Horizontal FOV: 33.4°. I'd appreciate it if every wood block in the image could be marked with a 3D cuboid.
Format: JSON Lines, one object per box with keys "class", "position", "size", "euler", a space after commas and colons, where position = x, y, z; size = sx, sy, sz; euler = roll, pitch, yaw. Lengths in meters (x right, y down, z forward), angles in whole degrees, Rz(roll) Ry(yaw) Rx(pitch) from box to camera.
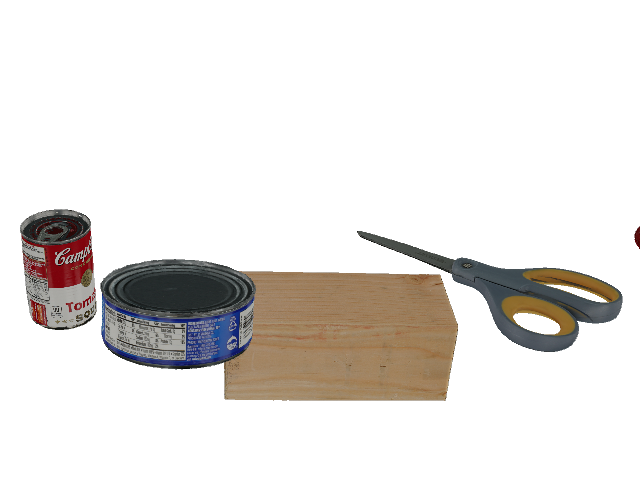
{"class": "wood block", "position": [0.014, 0.090, 1.000], "size": [0.206, 0.090, 0.091], "euler": [1, 30, -7]}

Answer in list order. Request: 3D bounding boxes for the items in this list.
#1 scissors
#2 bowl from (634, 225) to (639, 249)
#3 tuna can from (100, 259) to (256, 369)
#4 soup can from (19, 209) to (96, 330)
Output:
{"class": "scissors", "position": [0.102, 0.032, 0.733], "size": [0.202, 0.016, 0.096], "euler": [11, 32, 22]}
{"class": "bowl", "position": [0.418, 0.026, 1.147], "size": [0.162, 0.055, 0.162], "euler": [-1, 25, 0]}
{"class": "tuna can", "position": [-0.079, 0.040, 0.597], "size": [0.086, 0.034, 0.086], "euler": [3, 18, -1]}
{"class": "soup can", "position": [-0.260, 0.030, 1.063], "size": [0.068, 0.102, 0.068], "euler": [2, 29, -1]}
